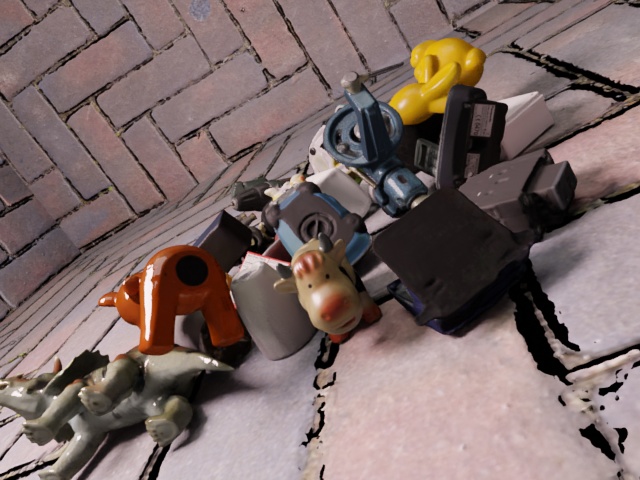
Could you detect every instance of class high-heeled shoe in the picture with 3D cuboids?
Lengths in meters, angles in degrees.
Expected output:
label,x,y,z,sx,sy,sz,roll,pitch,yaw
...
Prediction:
label,x,y,z,sx,sy,sz,roll,pitch,yaw
high-heeled shoe,0.181,-0.191,1.027,0.249,0.086,0.145,-28,14,0

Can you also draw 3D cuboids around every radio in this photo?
label,x,y,z,sx,sy,sz,roll,pitch,yaw
radio,-0.218,0.056,0.962,0.229,0.073,0.131,-47,14,9

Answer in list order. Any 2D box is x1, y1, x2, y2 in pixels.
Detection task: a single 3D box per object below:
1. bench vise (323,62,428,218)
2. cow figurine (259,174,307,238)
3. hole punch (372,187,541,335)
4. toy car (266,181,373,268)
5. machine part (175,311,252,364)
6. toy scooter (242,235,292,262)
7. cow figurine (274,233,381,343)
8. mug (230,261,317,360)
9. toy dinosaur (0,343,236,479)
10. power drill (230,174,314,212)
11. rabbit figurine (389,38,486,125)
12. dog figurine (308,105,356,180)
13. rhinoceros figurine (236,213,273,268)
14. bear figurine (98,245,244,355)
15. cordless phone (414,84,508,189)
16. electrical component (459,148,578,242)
label,x,y,z,sx,sy,sz,roll,pitch,yaw
bench vise,0.078,-0.135,0.770,0.129,0.240,0.224,-26,59,1
cow figurine,-0.063,-0.055,0.917,0.098,0.068,0.167,-29,-13,-15
hole punch,0.128,0.029,0.530,0.142,0.092,0.116,-34,52,-11
toy car,-0.002,-0.002,0.775,0.109,0.162,0.102,-42,-26,-11
machine part,-0.170,0.133,0.760,0.243,0.079,0.079,-12,27,50
toy scooter,-0.070,0.031,0.874,0.184,0.075,0.135,-46,20,-25
cow figurine,0.007,0.046,0.602,0.085,0.127,0.195,-35,15,3
mug,-0.061,0.076,0.671,0.081,0.107,0.110,-27,20,13
toy dinosaur,-0.247,0.190,0.693,0.405,0.131,0.192,-21,21,16
power drill,-0.126,-0.103,1.195,0.232,0.086,0.207,-15,5,-30
rabbit figurine,0.200,-0.256,0.928,0.173,0.121,0.163,-39,30,-10
dog figurine,0.102,-0.194,1.063,0.219,0.108,0.191,-15,-24,-47
rhinoceros figurine,-0.164,0.002,1.112,0.112,0.073,0.190,-35,17,-10
bear figurine,-0.189,0.084,0.644,0.120,0.132,0.196,1,-23,-38
cordless phone,0.188,-0.156,0.798,0.089,0.146,0.184,0,17,-12
electrical component,0.213,-0.044,0.602,0.134,0.058,0.115,-16,26,45
